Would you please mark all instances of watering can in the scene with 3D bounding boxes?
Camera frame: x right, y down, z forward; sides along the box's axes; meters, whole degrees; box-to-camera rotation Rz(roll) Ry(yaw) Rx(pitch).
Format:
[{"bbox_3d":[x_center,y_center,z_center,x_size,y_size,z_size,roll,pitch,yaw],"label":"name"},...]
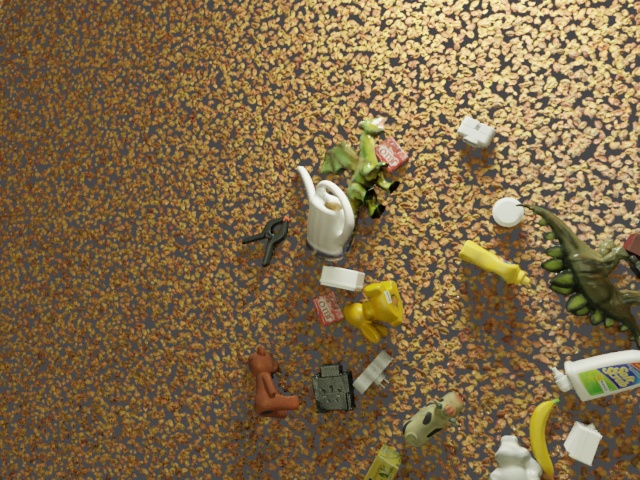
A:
[{"bbox_3d":[0.005,-0.077,1.531,0.353,0.104,0.220,45,133,53],"label":"watering can"}]

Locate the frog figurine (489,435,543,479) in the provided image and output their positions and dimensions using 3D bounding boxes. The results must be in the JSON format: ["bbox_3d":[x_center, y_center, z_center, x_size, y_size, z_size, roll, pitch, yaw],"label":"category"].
[{"bbox_3d":[0.504,0.603,1.343,0.136,0.121,0.163,-33,41,20],"label":"frog figurine"}]

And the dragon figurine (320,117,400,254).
[{"bbox_3d":[0.094,-0.181,1.551,0.246,0.122,0.405,45,112,34],"label":"dragon figurine"}]
